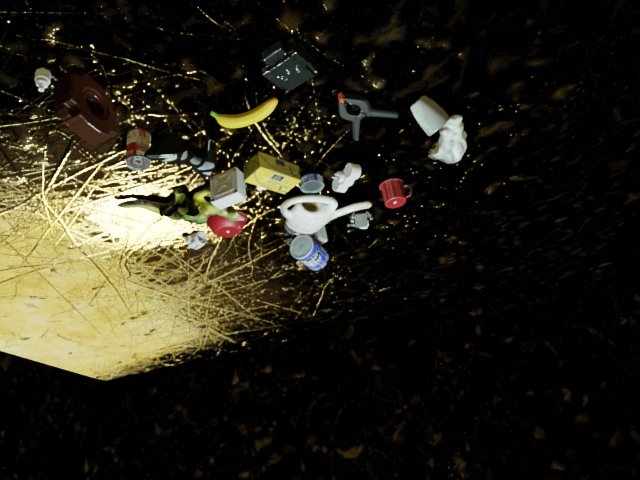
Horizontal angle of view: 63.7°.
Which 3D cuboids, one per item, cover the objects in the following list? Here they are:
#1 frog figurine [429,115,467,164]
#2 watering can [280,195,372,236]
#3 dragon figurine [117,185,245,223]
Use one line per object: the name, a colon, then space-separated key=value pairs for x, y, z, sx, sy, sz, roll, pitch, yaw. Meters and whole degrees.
frog figurine: x=0.428 y=-0.328 z=1.652 sx=0.139 sy=0.124 sz=0.156 roll=-30 pitch=159 yaw=-41
watering can: x=0.006 y=-0.098 z=1.956 sx=0.348 sy=0.106 sz=0.220 roll=3 pitch=151 yaw=-24
dragon figurine: x=-0.475 y=-0.096 z=1.825 sx=0.410 sy=0.124 sz=0.239 roll=0 pitch=161 yaw=1
